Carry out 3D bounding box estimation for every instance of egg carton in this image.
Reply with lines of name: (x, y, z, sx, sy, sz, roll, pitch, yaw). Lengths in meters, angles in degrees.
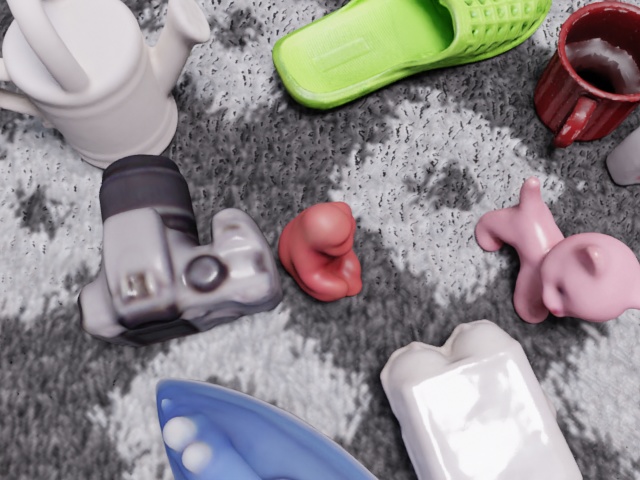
egg carton: (0.112, 0.136, 0.403, 0.107, 0.069, 0.150, -20, 73, -6)

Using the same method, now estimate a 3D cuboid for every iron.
iron: (-0.030, 0.171, 0.355, 0.258, 0.141, 0.119, 39, 76, 12)

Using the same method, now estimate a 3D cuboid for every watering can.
watering can: (-0.173, -0.142, 0.432, 0.173, 0.194, 0.101, -36, 75, -10)

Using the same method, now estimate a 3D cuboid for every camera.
camera: (-0.112, -0.001, 0.434, 0.143, 0.101, 0.137, -14, 72, -4)

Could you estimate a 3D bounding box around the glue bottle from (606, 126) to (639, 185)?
glue bottle: (0.285, -0.094, 0.422, 0.078, 0.173, 0.037, -16, 72, -4)

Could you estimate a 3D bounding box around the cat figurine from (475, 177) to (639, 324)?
cat figurine: (0.179, 0.011, 0.418, 0.067, 0.118, 0.127, -25, 73, -7)

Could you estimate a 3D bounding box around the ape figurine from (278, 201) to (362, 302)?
ape figurine: (0.004, 0.002, 0.436, 0.076, 0.092, 0.078, 24, 74, 9)
